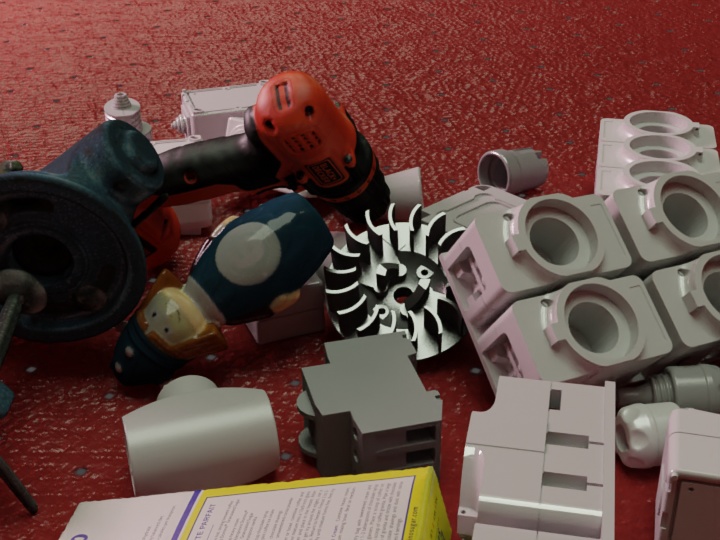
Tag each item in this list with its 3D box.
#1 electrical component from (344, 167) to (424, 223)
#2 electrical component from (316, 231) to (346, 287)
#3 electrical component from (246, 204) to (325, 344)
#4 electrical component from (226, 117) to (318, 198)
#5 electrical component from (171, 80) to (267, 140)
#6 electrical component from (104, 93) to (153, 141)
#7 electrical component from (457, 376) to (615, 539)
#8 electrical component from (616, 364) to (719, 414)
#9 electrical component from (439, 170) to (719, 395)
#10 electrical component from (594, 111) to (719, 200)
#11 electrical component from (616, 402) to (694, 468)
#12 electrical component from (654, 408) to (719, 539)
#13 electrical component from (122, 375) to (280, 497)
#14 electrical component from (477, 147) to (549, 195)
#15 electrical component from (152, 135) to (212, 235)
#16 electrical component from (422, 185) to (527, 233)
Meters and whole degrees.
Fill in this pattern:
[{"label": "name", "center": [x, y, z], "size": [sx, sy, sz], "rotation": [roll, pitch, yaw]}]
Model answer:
[{"label": "electrical component", "center": [0.016, -0.056, 0.839], "size": [0.065, 0.044, 0.044], "rotation": [-4, 29, 4]}, {"label": "electrical component", "center": [0.000, 0.000, 0.738], "size": [0.062, 0.043, 0.043], "rotation": [19, 35, 30]}, {"label": "electrical component", "center": [-0.060, -0.006, 0.717], "size": [0.047, 0.075, 0.083], "rotation": [-12, 32, -19]}, {"label": "electrical component", "center": [-0.053, -0.092, 0.868], "size": [0.100, 0.048, 0.100], "rotation": [17, 13, 28]}, {"label": "electrical component", "center": [-0.116, -0.123, 0.938], "size": [0.096, 0.061, 0.061], "rotation": [-9, 31, -15]}, {"label": "electrical component", "center": [-0.194, -0.108, 0.894], "size": [0.043, 0.081, 0.043], "rotation": [-1, 30, 0]}, {"label": "electrical component", "center": [0.066, 0.138, 0.430], "size": [0.060, 0.105, 0.186], "rotation": [5, 30, 11]}, {"label": "electrical component", "center": [0.178, 0.072, 0.616], "size": [0.061, 0.035, 0.035], "rotation": [-2, 30, 1]}, {"label": "electrical component", "center": [0.156, 0.009, 0.638], "size": [0.186, 0.060, 0.105], "rotation": [-11, 68, -24]}, {"label": "electrical component", "center": [0.228, -0.067, 0.831], "size": [0.089, 0.061, 0.150], "rotation": [6, 30, 11]}, {"label": "electrical component", "center": [0.171, 0.089, 0.586], "size": [0.061, 0.035, 0.035], "rotation": [-4, 30, -9]}, {"label": "electrical component", "center": [0.195, 0.110, 0.521], "size": [0.096, 0.061, 0.061], "rotation": [7, 30, 13]}, {"label": "electrical component", "center": [-0.091, 0.084, 0.590], "size": [0.077, 0.044, 0.079], "rotation": [-10, 31, -15]}, {"label": "electrical component", "center": [0.126, -0.081, 0.883], "size": [0.046, 0.040, 0.040], "rotation": [-14, 32, -33]}, {"label": "electrical component", "center": [-0.152, -0.063, 0.834], "size": [0.096, 0.061, 0.061], "rotation": [-6, 30, -10]}, {"label": "electrical component", "center": [0.098, -0.006, 0.732], "size": [0.078, 0.057, 0.113], "rotation": [-25, 38, -36]}]
